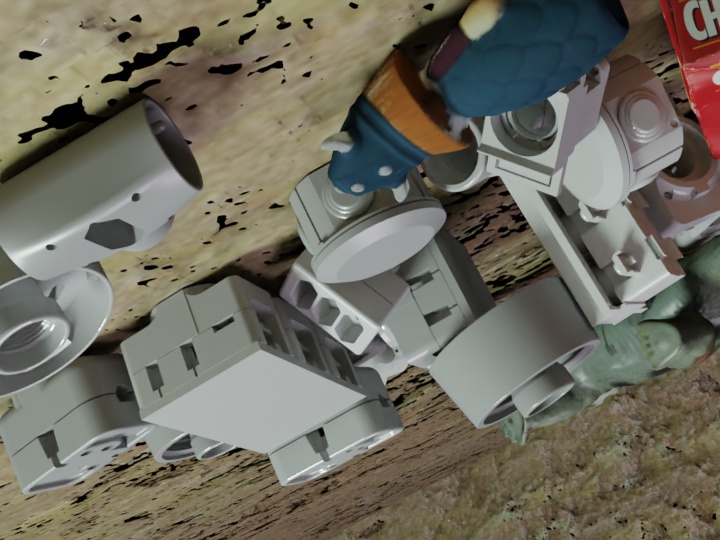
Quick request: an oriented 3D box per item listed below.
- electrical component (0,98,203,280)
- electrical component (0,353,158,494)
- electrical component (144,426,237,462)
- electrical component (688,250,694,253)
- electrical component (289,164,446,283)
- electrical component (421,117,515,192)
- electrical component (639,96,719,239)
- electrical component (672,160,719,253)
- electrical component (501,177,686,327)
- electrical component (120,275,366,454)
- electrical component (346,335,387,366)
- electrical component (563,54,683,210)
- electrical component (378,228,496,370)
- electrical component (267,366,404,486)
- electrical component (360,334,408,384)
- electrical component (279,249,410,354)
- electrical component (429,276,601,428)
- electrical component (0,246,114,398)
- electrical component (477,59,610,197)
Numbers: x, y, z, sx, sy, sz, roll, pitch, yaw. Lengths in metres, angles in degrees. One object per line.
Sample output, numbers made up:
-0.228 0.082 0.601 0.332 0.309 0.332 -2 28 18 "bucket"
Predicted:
-0.104 -0.030 0.458 0.077 0.043 0.079 -29 164 8 "electrical component"
-0.182 0.094 0.687 0.095 0.059 0.054 -35 161 28 "electrical component"
-0.118 0.111 0.831 0.108 0.060 0.108 -24 163 -8 "electrical component"
0.293 -0.040 0.931 0.062 0.096 0.061 -24 163 -7 "electrical component"
0.003 -0.030 0.603 0.080 0.051 0.080 -24 163 -8 "electrical component"
0.069 -0.069 0.605 0.065 0.044 0.044 -14 160 -50 "electrical component"
0.203 -0.067 0.726 0.050 0.089 0.055 -20 162 -20 "electrical component"
0.296 -0.072 0.869 0.113 0.078 0.057 -23 166 -11 "electrical component"
0.152 -0.032 0.700 0.063 0.121 0.079 -37 161 25 "electrical component"
-0.074 0.063 0.706 0.089 0.061 0.150 -31 153 14 "electrical component"
-0.036 0.057 0.811 0.089 0.050 0.056 -31 163 17 "electrical component"
0.140 -0.079 0.613 0.051 0.080 0.080 -28 164 -15 "electrical component"
0.053 0.023 0.772 0.062 0.089 0.150 -30 163 11 "electrical component"
-0.024 0.111 0.793 0.095 0.059 0.054 -31 163 19 "electrical component"
-0.002 0.070 0.898 0.074 0.052 0.138 -15 160 -33 "electrical component"
0.000 0.000 0.681 0.076 0.066 0.047 -51 177 -30 "electrical component"
0.107 0.061 0.702 0.108 0.060 0.108 -31 162 -12 "electrical component"
-0.167 0.013 0.497 0.099 0.064 0.099 -32 155 -17 "electrical component"
0.095 -0.085 0.549 0.064 0.042 0.081 -39 144 -47 "electrical component"
